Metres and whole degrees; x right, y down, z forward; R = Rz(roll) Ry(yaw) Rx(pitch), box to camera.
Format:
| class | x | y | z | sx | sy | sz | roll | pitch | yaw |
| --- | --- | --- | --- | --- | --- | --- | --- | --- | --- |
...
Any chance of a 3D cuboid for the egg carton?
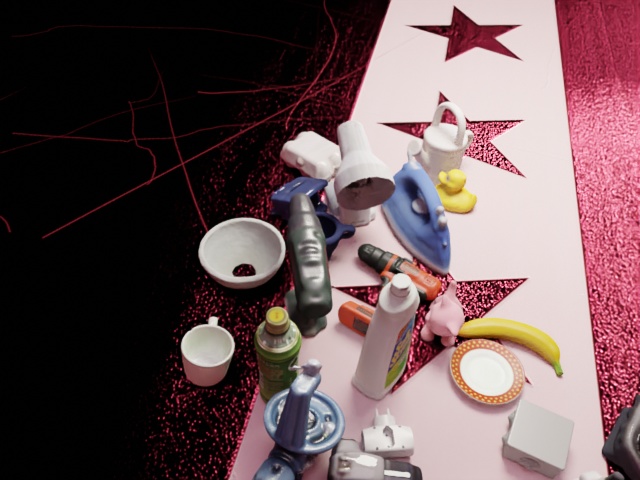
| class | x | y | z | sx | sy | sz | roll | pitch | yaw |
| --- | --- | --- | --- | --- | --- | --- | --- | --- | --- |
| egg carton | -0.016 | -0.194 | 1.351 | 0.150 | 0.069 | 0.107 | 33 | 53 | 25 |

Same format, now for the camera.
| class | x | y | z | sx | sy | sz | roll | pitch | yaw |
| --- | --- | --- | --- | --- | --- | --- | --- | --- | --- |
| camera | 0.077 | 0.361 | 0.815 | 0.136 | 0.101 | 0.143 | 5 | 47 | 2 |

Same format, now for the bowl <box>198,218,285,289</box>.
| class | x | y | z | sx | sy | sz | roll | pitch | yaw |
| --- | --- | --- | --- | --- | --- | --- | --- | --- | --- |
| bowl | -0.150 | 0.039 | 1.122 | 0.167 | 0.075 | 0.167 | 2 | 47 | -1 |

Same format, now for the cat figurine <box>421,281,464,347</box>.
| class | x | y | z | sx | sy | sz | roll | pitch | yaw |
| --- | --- | --- | --- | --- | --- | --- | --- | --- | --- |
| cat figurine | 0.227 | 0.130 | 1.027 | 0.067 | 0.118 | 0.128 | 16 | 48 | 12 |

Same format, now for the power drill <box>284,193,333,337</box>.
| class | x | y | z | sx | sy | sz | roll | pitch | yaw |
| --- | --- | --- | --- | --- | --- | --- | --- | --- | --- |
| power drill | -0.025 | 0.061 | 1.016 | 0.075 | 0.208 | 0.229 | -6 | 48 | -8 |

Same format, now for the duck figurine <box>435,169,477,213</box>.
| class | x | y | z | sx | sy | sz | roll | pitch | yaw |
| --- | --- | --- | --- | --- | --- | --- | --- | --- | --- |
| duck figurine | 0.306 | -0.117 | 1.285 | 0.104 | 0.086 | 0.078 | 27 | 51 | 21 |

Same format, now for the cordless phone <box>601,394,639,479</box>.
| class | x | y | z | sx | sy | sz | roll | pitch | yaw |
| --- | --- | --- | --- | --- | --- | --- | --- | --- | --- |
| cordless phone | 0.517 | 0.274 | 0.862 | 0.094 | 0.185 | 0.148 | 29 | 52 | 23 |

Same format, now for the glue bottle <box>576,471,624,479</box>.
| class | x | y | z | sx | sy | sz | roll | pitch | yaw |
| --- | --- | --- | --- | --- | --- | --- | --- | --- | --- |
| glue bottle | 0.376 | 0.356 | 0.787 | 0.037 | 0.173 | 0.078 | -11 | 48 | -13 |

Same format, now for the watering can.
| class | x | y | z | sx | sy | sz | roll | pitch | yaw |
| --- | --- | --- | --- | --- | --- | --- | --- | --- | --- |
| watering can | 0.280 | -0.220 | 1.306 | 0.100 | 0.194 | 0.173 | 32 | 53 | 24 |

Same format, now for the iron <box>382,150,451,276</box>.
| class | x | y | z | sx | sy | sz | roll | pitch | yaw |
| --- | --- | --- | --- | --- | --- | --- | --- | --- | --- |
| iron | 0.219 | -0.064 | 1.192 | 0.119 | 0.141 | 0.257 | -12 | 49 | -14 |

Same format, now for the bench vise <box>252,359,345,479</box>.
| class | x | y | z | sx | sy | sz | roll | pitch | yaw |
| --- | --- | --- | --- | --- | --- | --- | --- | --- | --- |
| bench vise | -0.028 | 0.279 | 0.805 | 0.121 | 0.220 | 0.207 | 8 | 47 | 5 |

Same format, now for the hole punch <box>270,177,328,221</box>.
| class | x | y | z | sx | sy | sz | roll | pitch | yaw |
| --- | --- | --- | --- | --- | --- | --- | --- | --- | --- |
| hole punch | -0.047 | -0.095 | 1.242 | 0.100 | 0.091 | 0.109 | 33 | 54 | 25 |

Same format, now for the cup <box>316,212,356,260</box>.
| class | x | y | z | sx | sy | sz | roll | pitch | yaw |
| --- | --- | --- | --- | --- | --- | --- | --- | --- | --- |
| cup | 0.011 | 0.004 | 1.150 | 0.118 | 0.095 | 0.091 | -3 | 47 | -6 |

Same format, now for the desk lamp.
| class | x | y | z | sx | sy | sz | roll | pitch | yaw |
| --- | --- | --- | --- | --- | --- | --- | --- | --- | --- |
| desk lamp | 0.071 | -0.125 | 1.192 | 0.118 | 0.214 | 0.203 | -7 | 48 | -9 |
